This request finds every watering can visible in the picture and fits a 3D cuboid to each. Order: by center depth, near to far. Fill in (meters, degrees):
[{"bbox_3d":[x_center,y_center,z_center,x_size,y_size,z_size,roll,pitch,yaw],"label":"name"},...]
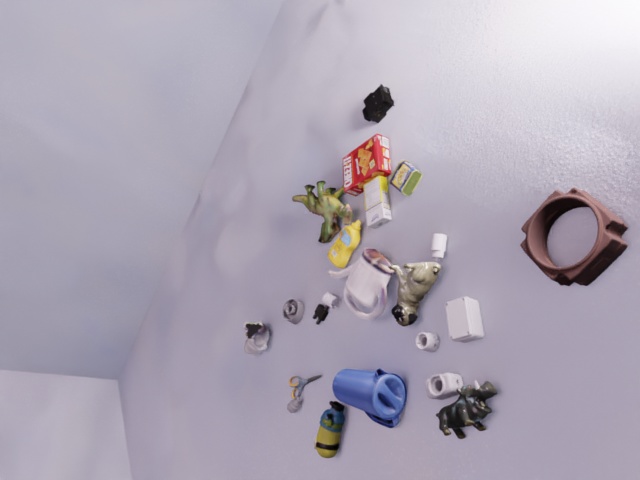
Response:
[{"bbox_3d":[0.141,0.126,1.800,0.222,0.103,0.353,-62,35,13],"label":"watering can"}]

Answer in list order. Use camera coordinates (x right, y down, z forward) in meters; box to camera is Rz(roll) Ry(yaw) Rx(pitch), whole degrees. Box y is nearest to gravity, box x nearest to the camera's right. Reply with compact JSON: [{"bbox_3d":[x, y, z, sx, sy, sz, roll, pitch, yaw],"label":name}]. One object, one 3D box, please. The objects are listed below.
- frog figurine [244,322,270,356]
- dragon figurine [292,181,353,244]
[{"bbox_3d":[-0.278,0.449,2.279,0.139,0.124,0.156,32,138,48],"label":"frog figurine"},{"bbox_3d":[0.006,-0.107,2.117,0.407,0.122,0.245,-15,71,53],"label":"dragon figurine"}]
